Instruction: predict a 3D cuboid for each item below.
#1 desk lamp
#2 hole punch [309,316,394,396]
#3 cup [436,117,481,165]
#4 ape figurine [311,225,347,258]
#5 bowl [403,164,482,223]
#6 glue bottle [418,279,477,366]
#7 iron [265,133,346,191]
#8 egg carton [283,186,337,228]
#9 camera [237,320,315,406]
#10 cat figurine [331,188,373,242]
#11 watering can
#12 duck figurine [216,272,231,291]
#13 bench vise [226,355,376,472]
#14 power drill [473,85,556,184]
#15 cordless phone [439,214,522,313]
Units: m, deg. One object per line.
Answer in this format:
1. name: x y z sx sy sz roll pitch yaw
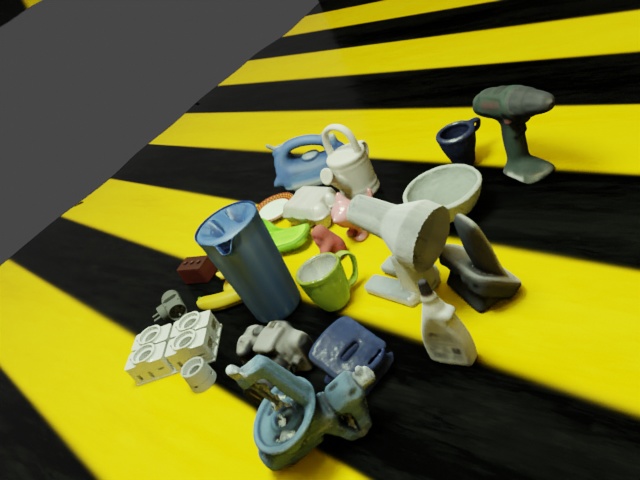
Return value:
1. desk lamp: 0.142 0.015 1.021 0.202 0.214 0.118 12 49 46
2. hole punch: 0.053 0.193 0.951 0.100 0.091 0.109 14 51 47
3. cup: 0.333 -0.222 1.326 0.118 0.095 0.091 -36 33 -12
4. ape figurine: 0.011 0.004 1.249 0.076 0.092 0.078 -14 35 22
5. bowl: 0.263 -0.084 1.202 0.167 0.075 0.167 -19 33 13
6. glue bottle: 0.182 0.123 0.874 0.077 0.173 0.037 1 42 38
7. iron: -0.019 -0.232 1.561 0.257 0.142 0.118 -14 34 21
8. egg carton: -0.018 -0.081 1.413 0.149 0.070 0.107 7 46 42
9. camera: -0.096 0.217 1.019 0.142 0.101 0.137 -3 40 34
10. cat figurine: 0.077 -0.063 1.270 0.128 0.118 0.067 -38 33 -16
11. watering can: 0.065 -0.190 1.388 0.100 0.194 0.173 -12 35 23
12. duck figurine: -0.190 0.068 1.315 0.105 0.086 0.077 -37 33 -15
13. bench vise: -0.032 0.224 0.847 0.208 0.220 0.121 -37 33 -15
14. power drill: 0.407 -0.223 1.165 0.076 0.209 0.229 -33 32 -8
15. cordless phone: 0.252 0.014 0.965 0.094 0.185 0.147 -34 32 -9
